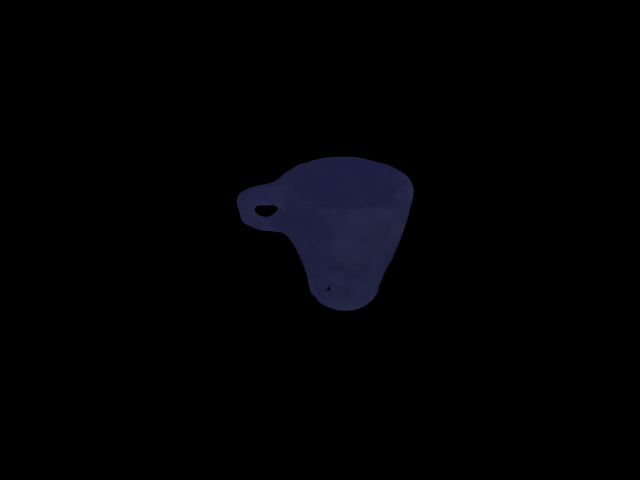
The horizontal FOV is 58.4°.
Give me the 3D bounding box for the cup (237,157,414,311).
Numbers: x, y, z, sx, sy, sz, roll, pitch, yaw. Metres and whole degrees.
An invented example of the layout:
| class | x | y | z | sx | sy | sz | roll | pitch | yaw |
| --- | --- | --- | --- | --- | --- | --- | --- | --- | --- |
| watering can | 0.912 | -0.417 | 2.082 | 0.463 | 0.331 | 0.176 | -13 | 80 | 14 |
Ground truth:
| class | x | y | z | sx | sy | sz | roll | pitch | yaw |
| --- | --- | --- | --- | --- | --- | --- | --- | --- | --- |
| cup | 0.004 | 0.001 | 0.400 | 0.118 | 0.095 | 0.091 | -3 | 32 | -4 |
